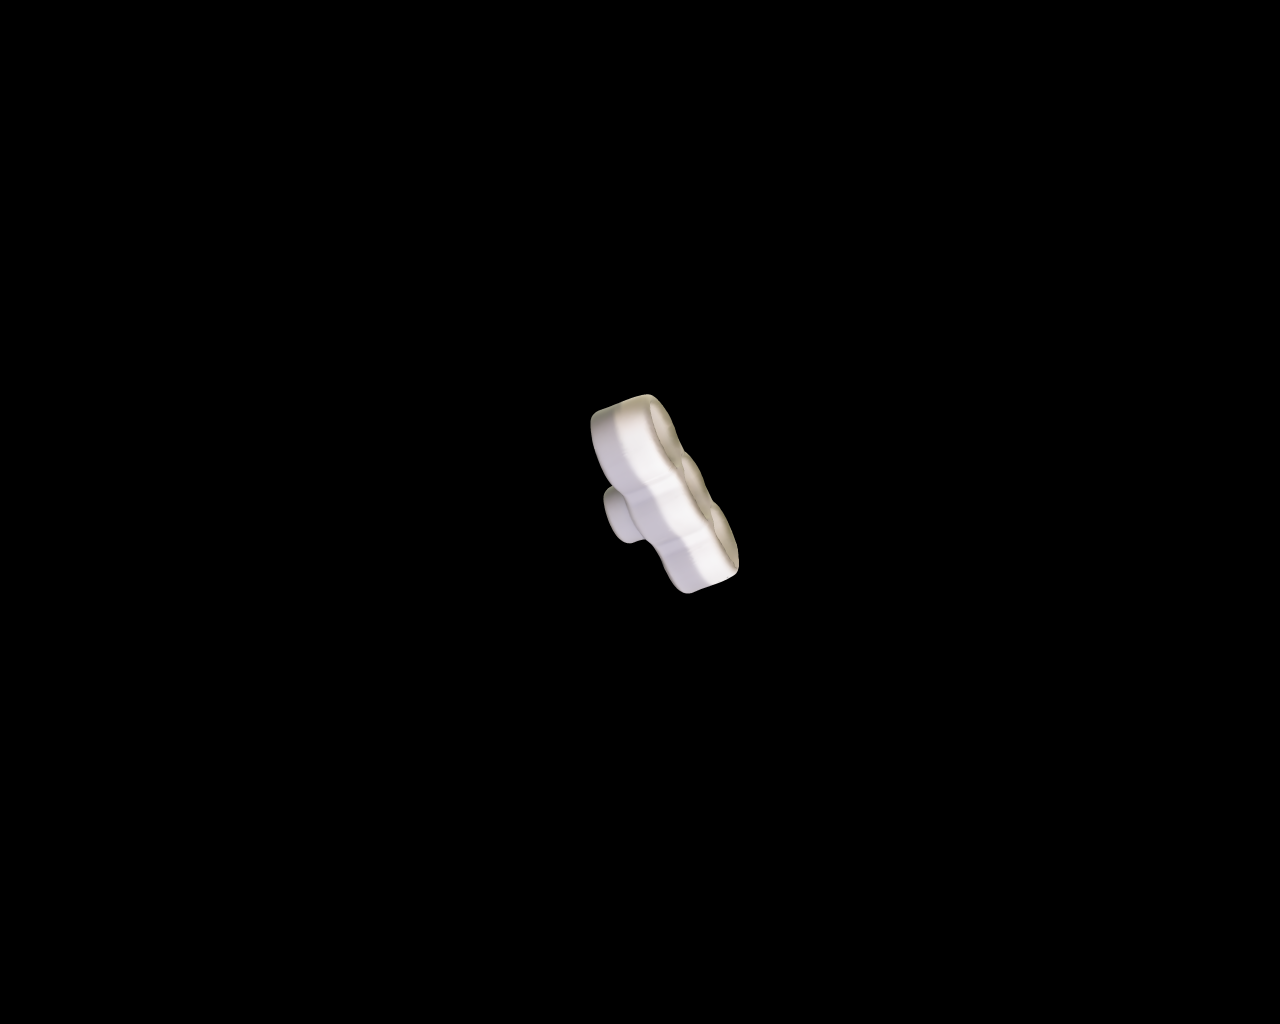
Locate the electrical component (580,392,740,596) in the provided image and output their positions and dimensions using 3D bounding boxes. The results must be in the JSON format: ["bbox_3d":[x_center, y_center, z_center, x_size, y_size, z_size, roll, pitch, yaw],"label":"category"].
[{"bbox_3d":[0.001,-0.003,0.650,0.073,0.138,0.052,-21,36,16],"label":"electrical component"}]
